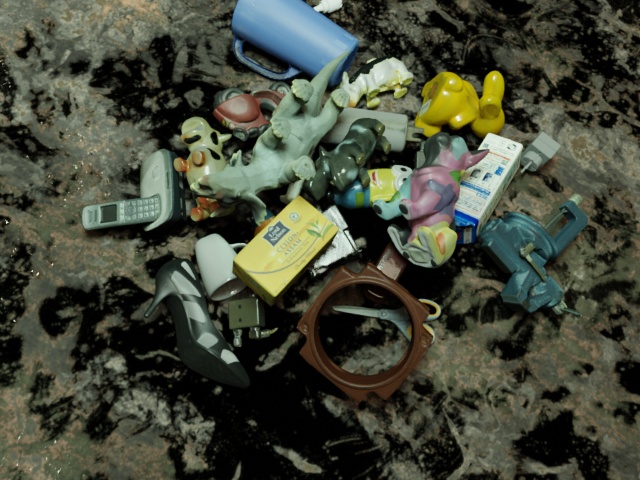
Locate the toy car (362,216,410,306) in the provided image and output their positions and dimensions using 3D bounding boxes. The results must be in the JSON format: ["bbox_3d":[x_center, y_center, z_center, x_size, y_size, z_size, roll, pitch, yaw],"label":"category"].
[{"bbox_3d":[0.146,0.029,1.011,0.089,0.053,0.202,29,73,11],"label":"toy car"}]

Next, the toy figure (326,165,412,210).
[{"bbox_3d":[0.099,-0.098,1.033,0.180,0.089,0.082,-7,82,3],"label":"toy figure"}]

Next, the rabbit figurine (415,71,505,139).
[{"bbox_3d":[0.301,-0.268,1.075,0.173,0.162,0.122,26,60,-15],"label":"rabbit figurine"}]

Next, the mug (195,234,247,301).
[{"bbox_3d":[-0.173,0.038,0.973,0.109,0.080,0.107,-30,71,-12],"label":"mug"}]

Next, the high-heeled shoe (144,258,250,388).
[{"bbox_3d":[-0.200,0.145,0.960,0.248,0.086,0.145,42,43,-10],"label":"high-heeled shoe"}]

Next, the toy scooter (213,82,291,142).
[{"bbox_3d":[-0.111,-0.237,1.053,0.184,0.075,0.135,-20,77,-30],"label":"toy scooter"}]

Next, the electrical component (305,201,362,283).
[{"bbox_3d":[-0.002,-0.003,1.008,0.115,0.058,0.134,-28,78,-14],"label":"electrical component"}]

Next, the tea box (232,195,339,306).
[{"bbox_3d":[-0.059,0.018,0.921,0.098,0.068,0.169,39,67,7],"label":"tea box"}]

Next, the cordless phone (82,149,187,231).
[{"bbox_3d":[-0.346,-0.084,0.995,0.184,0.088,0.146,-7,75,-2],"label":"cordless phone"}]

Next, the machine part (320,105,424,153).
[{"bbox_3d":[0.085,-0.220,1.068,0.243,0.079,0.079,6,73,-2],"label":"machine part"}]

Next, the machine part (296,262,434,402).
[{"bbox_3d":[0.077,0.156,0.925,0.201,0.087,0.201,38,93,6],"label":"machine part"}]

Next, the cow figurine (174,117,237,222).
[{"bbox_3d":[-0.207,-0.137,1.008,0.086,0.127,0.194,-19,91,24],"label":"cow figurine"}]

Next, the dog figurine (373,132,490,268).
[{"bbox_3d":[0.217,-0.079,0.952,0.219,0.108,0.191,-39,107,-21],"label":"dog figurine"}]

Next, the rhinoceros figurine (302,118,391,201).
[{"bbox_3d":[0.045,-0.149,0.977,0.112,0.073,0.190,31,74,32],"label":"rhinoceros figurine"}]

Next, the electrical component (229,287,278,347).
[{"bbox_3d":[-0.121,0.136,0.967,0.078,0.045,0.102,-17,71,20],"label":"electrical component"}]

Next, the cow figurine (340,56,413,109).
[{"bbox_3d":[0.097,-0.325,1.104,0.167,0.068,0.098,-22,71,-13],"label":"cow figurine"}]

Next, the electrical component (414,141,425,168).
[{"bbox_3d":[0.224,-0.154,1.087,0.063,0.021,0.094,5,73,-3],"label":"electrical component"}]

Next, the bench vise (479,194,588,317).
[{"bbox_3d":[0.423,0.016,1.005,0.240,0.129,0.224,-43,83,-10],"label":"bench vise"}]

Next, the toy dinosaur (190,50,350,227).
[{"bbox_3d":[-0.061,-0.175,0.957,0.131,0.192,0.405,45,52,-14],"label":"toy dinosaur"}]

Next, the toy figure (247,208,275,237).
[{"bbox_3d":[-0.095,0.002,0.997,0.064,0.057,0.154,-23,74,24],"label":"toy figure"}]
